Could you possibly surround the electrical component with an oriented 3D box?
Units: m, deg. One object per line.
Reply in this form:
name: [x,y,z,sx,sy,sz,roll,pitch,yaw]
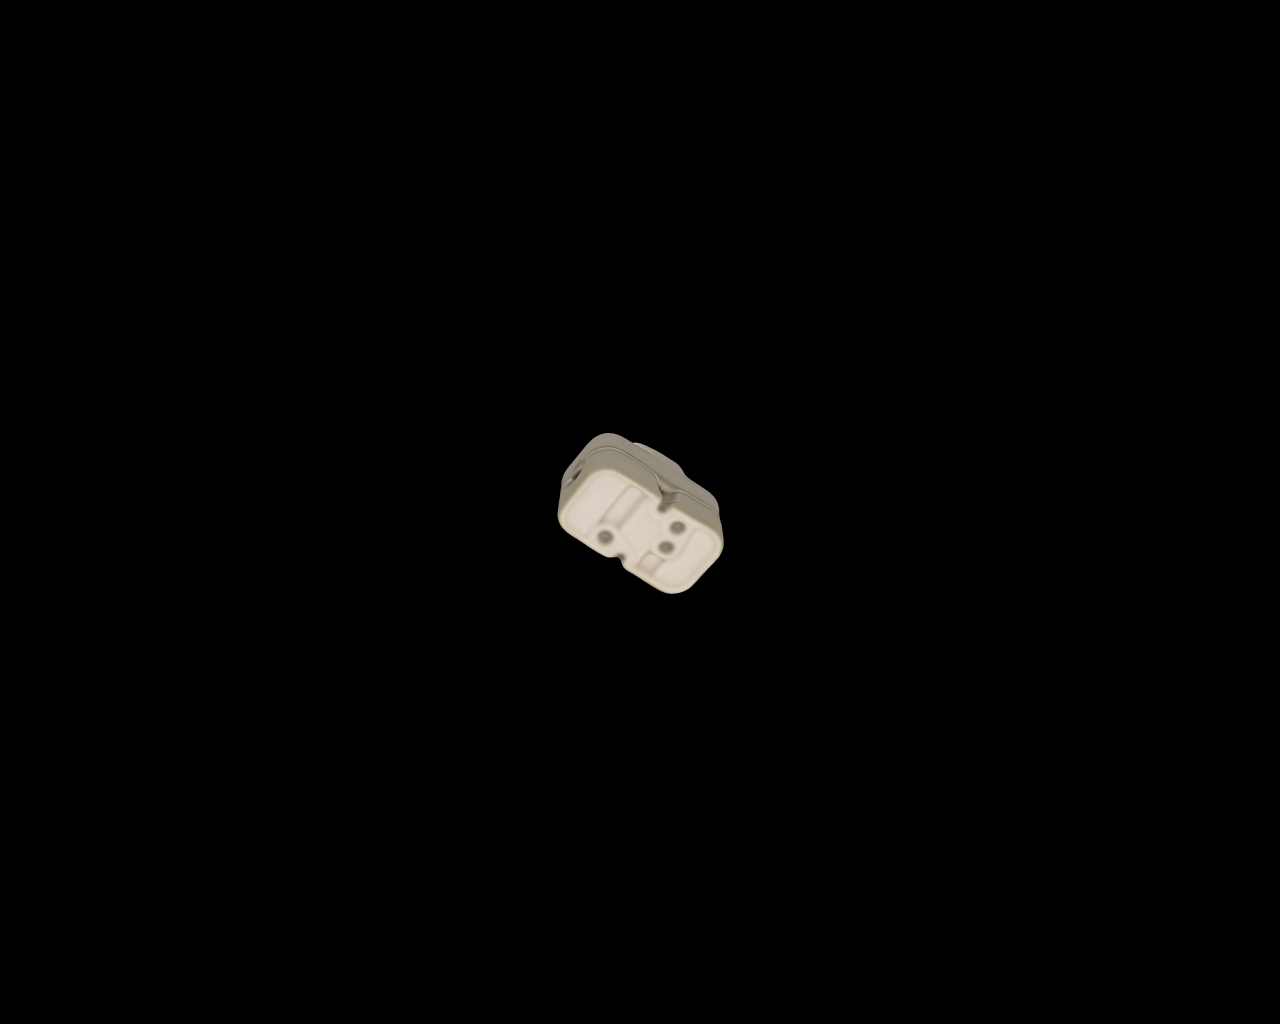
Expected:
electrical component: [0.001,-0.003,0.650,0.095,0.053,0.059,32,26,-18]
